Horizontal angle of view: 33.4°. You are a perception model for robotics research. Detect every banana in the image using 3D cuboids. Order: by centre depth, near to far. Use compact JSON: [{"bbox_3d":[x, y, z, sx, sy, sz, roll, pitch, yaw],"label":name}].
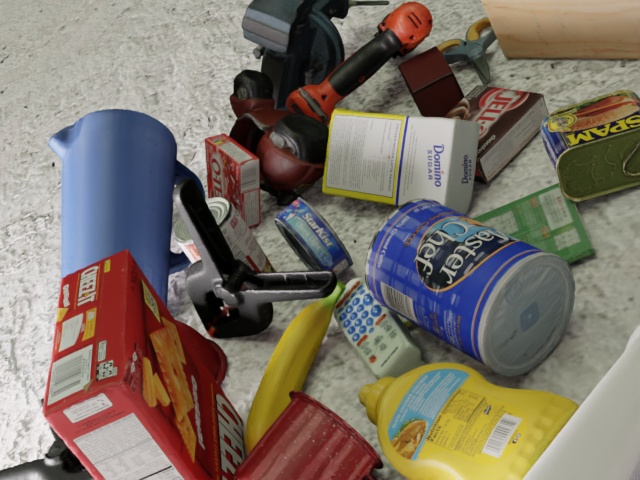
[{"bbox_3d":[-0.030,0.119,0.933,0.037,0.070,0.197,24,50,1],"label":"banana"}]

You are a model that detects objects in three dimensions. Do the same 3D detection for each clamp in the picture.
[{"bbox_3d":[-0.086,0.032,0.996,0.036,0.164,0.210,-54,3,-32],"label":"clamp"},{"bbox_3d":[-0.241,0.201,1.015,0.172,0.039,0.120,0,48,30],"label":"clamp"}]

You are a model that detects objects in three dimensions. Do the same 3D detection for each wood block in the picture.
[{"bbox_3d":[0.290,-0.255,1.144,0.206,0.090,0.090,11,53,47],"label":"wood block"}]

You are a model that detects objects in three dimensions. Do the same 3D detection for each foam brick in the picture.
[{"bbox_3d":[0.127,-0.173,1.201,0.051,0.053,0.078,-27,32,8],"label":"foam brick"}]

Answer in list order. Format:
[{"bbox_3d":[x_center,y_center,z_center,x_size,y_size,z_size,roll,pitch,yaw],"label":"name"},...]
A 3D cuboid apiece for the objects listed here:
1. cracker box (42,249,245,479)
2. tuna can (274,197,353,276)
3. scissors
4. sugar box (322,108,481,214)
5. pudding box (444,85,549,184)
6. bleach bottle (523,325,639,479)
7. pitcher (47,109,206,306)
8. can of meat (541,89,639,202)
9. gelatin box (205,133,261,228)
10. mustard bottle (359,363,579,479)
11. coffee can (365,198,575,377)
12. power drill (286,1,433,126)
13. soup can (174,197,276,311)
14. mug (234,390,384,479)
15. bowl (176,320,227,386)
[{"bbox_3d":[-0.128,0.139,0.844,0.072,0.213,0.164,-24,34,8],"label":"cracker box"},{"bbox_3d":[-0.007,0.001,1.047,0.033,0.086,0.086,-38,33,-8],"label":"tuna can"},{"bbox_3d":[0.164,-0.206,1.224,0.096,0.016,0.201,-20,25,28],"label":"scissors"},{"bbox_3d":[0.079,-0.081,1.084,0.048,0.093,0.177,1,8,-44],"label":"sugar box"},{"bbox_3d":[0.167,-0.111,1.097,0.113,0.039,0.090,-46,36,-21],"label":"pudding box"},{"bbox_3d":[0.200,0.132,0.709,0.068,0.102,0.250,26,53,29],"label":"bleach bottle"},{"bbox_3d":[-0.212,-0.012,1.170,0.149,0.145,0.243,-11,54,7],"label":"pitcher"},{"bbox_3d":[0.258,-0.088,0.971,0.102,0.057,0.084,-16,31,8],"label":"can of meat"},{"bbox_3d":[-0.098,-0.064,1.195,0.030,0.089,0.073,-21,40,-30],"label":"gelatin box"},{"bbox_3d":[0.100,0.141,0.798,0.192,0.058,0.096,14,63,48],"label":"mustard bottle"},{"bbox_3d":[0.120,0.036,0.867,0.102,0.102,0.140,-43,41,-17],"label":"coffee can"},{"bbox_3d":[0.046,-0.206,1.274,0.187,0.057,0.184,-42,4,-2],"label":"power drill"},{"bbox_3d":[-0.095,0.015,1.085,0.068,0.102,0.068,-21,34,15],"label":"soup can"},{"bbox_3d":[-0.002,0.182,0.813,0.117,0.093,0.081,35,72,16],"label":"mug"},{"bbox_3d":[-0.173,0.121,1.022,0.162,0.055,0.162,-14,29,8],"label":"bowl"}]
